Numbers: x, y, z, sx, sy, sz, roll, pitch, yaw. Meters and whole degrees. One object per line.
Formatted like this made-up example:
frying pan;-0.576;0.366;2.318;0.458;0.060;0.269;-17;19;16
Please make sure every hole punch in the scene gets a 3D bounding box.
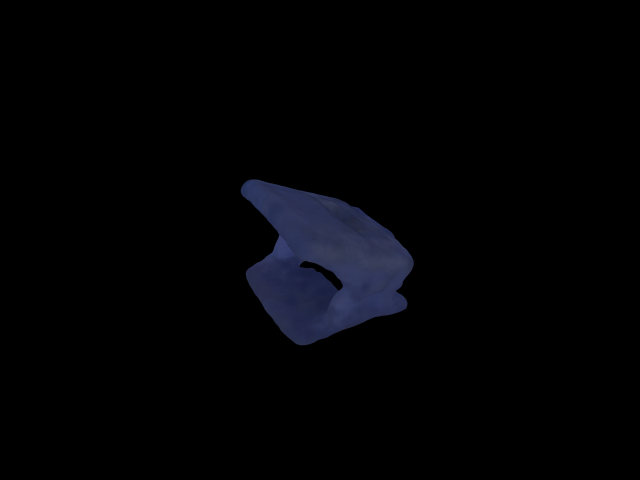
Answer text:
hole punch;0.004;0.001;0.400;0.101;0.091;0.108;-17;36;-24
